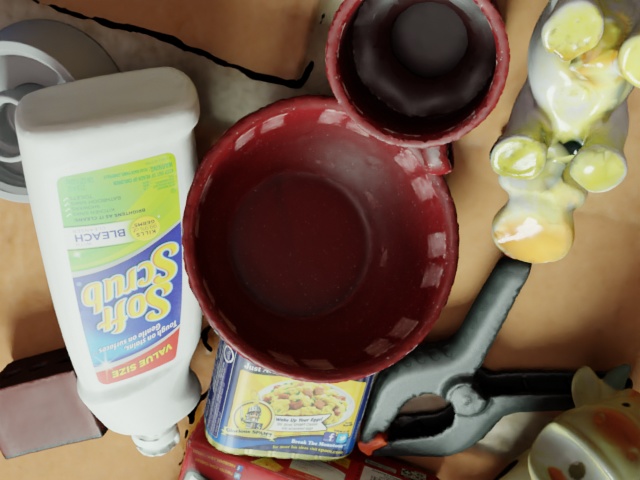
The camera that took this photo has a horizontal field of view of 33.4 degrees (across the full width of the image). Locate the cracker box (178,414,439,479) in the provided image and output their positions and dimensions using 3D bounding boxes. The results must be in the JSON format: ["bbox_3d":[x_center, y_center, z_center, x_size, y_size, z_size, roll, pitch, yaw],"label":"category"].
[{"bbox_3d":[-0.027,0.231,0.724,0.164,0.072,0.214,19,114,6],"label":"cracker box"}]

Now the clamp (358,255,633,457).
[{"bbox_3d":[0.102,0.092,0.660,0.120,0.039,0.172,44,119,-8],"label":"clamp"}]

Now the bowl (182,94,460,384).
[{"bbox_3d":[-0.004,0.001,0.615,0.162,0.055,0.162,2,85,-17],"label":"bowl"}]

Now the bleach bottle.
[{"bbox_3d":[-0.108,0.028,0.641,0.102,0.068,0.251,-12,124,-10],"label":"bleach bottle"}]

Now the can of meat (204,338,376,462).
[{"bbox_3d":[-0.018,0.088,0.664,0.102,0.057,0.084,8,116,-13],"label":"can of meat"}]

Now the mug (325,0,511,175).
[{"bbox_3d":[0.058,-0.093,0.574,0.093,0.081,0.117,-9,108,15],"label":"mug"}]

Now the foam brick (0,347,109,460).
[{"bbox_3d":[-0.179,0.106,0.719,0.078,0.053,0.051,-16,107,16],"label":"foam brick"}]
